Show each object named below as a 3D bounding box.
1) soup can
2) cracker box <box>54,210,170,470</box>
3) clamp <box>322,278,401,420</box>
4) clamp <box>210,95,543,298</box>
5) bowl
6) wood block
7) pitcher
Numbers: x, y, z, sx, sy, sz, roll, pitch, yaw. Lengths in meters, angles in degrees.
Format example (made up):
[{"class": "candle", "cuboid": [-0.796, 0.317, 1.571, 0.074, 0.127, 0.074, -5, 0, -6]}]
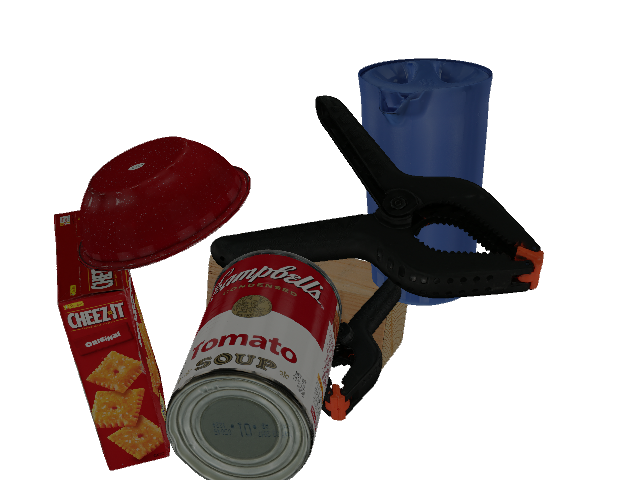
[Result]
[{"class": "soup can", "cuboid": [-0.030, 0.059, 0.505, 0.068, 0.068, 0.102, 0, 30, 9]}, {"class": "cracker box", "cuboid": [-0.209, 0.095, 1.075, 0.072, 0.214, 0.164, -12, 34, -8]}, {"class": "clamp", "cuboid": [0.006, 0.090, 0.965, 0.120, 0.039, 0.171, -3, 34, 14]}, {"class": "clamp", "cuboid": [0.042, -0.008, 0.713, 0.210, 0.164, 0.036, 27, -31, 22]}, {"class": "bowl", "cuboid": [-0.143, -0.042, 0.904, 0.162, 0.055, 0.162, -19, 28, 10]}, {"class": "wood block", "cuboid": [-0.014, 0.066, 1.181, 0.206, 0.091, 0.090, 13, 22, 17]}, {"class": "pitcher", "cuboid": [0.112, -0.065, 1.110, 0.149, 0.243, 0.145, -8, 23, -15]}]
